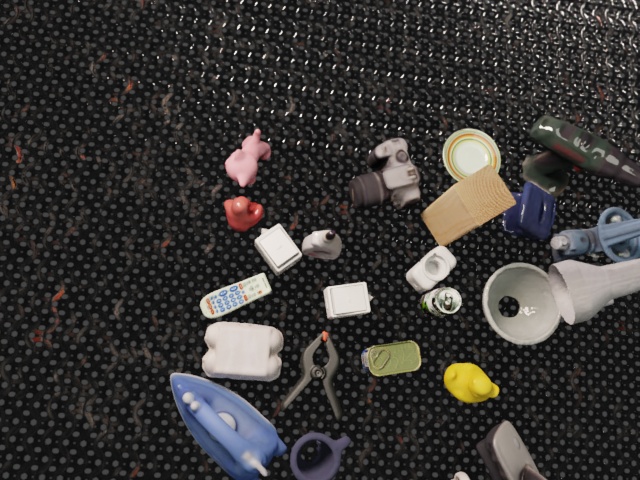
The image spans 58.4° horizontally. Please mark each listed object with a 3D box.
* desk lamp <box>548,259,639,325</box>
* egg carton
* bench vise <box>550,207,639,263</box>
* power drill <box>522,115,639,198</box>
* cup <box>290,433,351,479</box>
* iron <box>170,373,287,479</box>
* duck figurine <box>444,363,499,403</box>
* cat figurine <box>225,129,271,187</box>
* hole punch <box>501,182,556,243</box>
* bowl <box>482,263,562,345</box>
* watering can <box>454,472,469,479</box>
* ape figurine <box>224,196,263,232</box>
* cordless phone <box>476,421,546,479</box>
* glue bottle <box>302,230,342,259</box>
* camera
[{"bbox_3d":[0.531,0.091,1.131,0.203,0.213,0.118,-14,80,-10],"label":"desk lamp"},{"bbox_3d":[-0.146,0.212,1.093,0.150,0.069,0.107,5,78,-6],"label":"egg carton"},{"bbox_3d":[0.585,0.003,1.153,0.207,0.219,0.121,-24,82,-11],"label":"bench vise"},{"bbox_3d":[0.519,-0.159,1.183,0.229,0.208,0.076,34,77,1],"label":"power drill"},{"bbox_3d":[-0.001,0.393,1.062,0.118,0.095,0.091,-27,83,-12],"label":"cup"},{"bbox_3d":[-0.181,0.332,1.027,0.258,0.141,0.119,41,77,2],"label":"iron"},{"bbox_3d":[0.302,0.283,1.128,0.104,0.086,0.077,24,77,-2],"label":"duck figurine"},{"bbox_3d":[-0.147,-0.163,1.143,0.067,0.117,0.128,25,77,-1],"label":"cat figurine"},{"bbox_3d":[0.452,-0.059,1.214,0.101,0.091,0.109,16,77,-4],"label":"hole punch"},{"bbox_3d":[0.403,0.133,1.177,0.167,0.074,0.167,1,79,-7],"label":"bowl"},{"bbox_3d":[0.282,0.511,1.024,0.101,0.194,0.173,-35,85,-12],"label":"watering can"},{"bbox_3d":[-0.155,-0.059,1.134,0.078,0.092,0.076,30,77,0],"label":"ape figurine"},{"bbox_3d":[0.380,0.422,1.060,0.094,0.185,0.147,-30,84,-12],"label":"cordless phone"},{"bbox_3d":[0.010,0.004,1.102,0.078,0.173,0.037,5,78,-6],"label":"glue bottle"},{"bbox_3d":[0.128,-0.128,1.181,0.137,0.100,0.143,-16,81,-10],"label":"camera"}]
